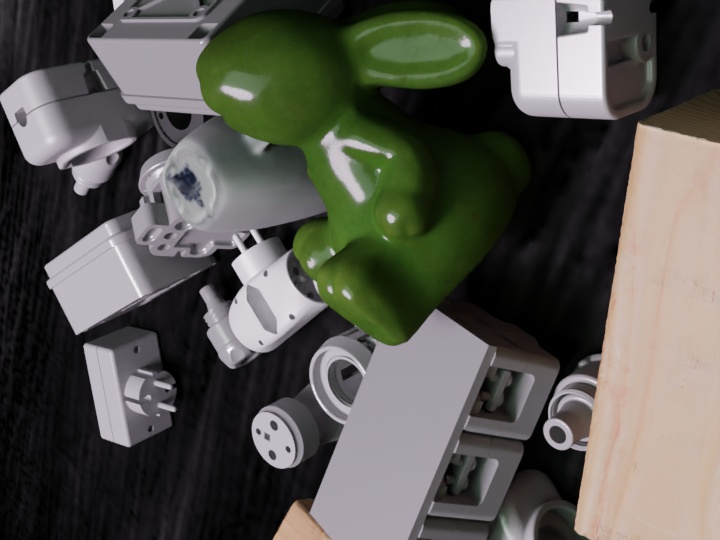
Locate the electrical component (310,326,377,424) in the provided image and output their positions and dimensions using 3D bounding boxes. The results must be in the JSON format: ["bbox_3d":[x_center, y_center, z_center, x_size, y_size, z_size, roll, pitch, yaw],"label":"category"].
[{"bbox_3d":[0.006,0.062,0.672,0.058,0.057,0.078,-5,103,43],"label":"electrical component"}]

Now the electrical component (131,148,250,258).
[{"bbox_3d":[-0.119,-0.047,0.734,0.058,0.078,0.057,-42,56,44],"label":"electrical component"}]

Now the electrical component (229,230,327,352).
[{"bbox_3d":[-0.060,0.005,0.718,0.077,0.043,0.079,-39,79,44],"label":"electrical component"}]

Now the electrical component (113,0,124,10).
[{"bbox_3d":[-0.124,-0.169,0.694,0.042,0.064,0.081,10,113,41],"label":"electrical component"}]

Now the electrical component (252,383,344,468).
[{"bbox_3d":[-0.040,0.105,0.732,0.045,0.055,0.045,18,118,37],"label":"electrical component"}]

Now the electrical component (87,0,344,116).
[{"bbox_3d":[-0.083,-0.146,0.628,0.109,0.108,0.056,11,144,40],"label":"electrical component"}]

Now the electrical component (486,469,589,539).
[{"bbox_3d":[0.101,0.169,0.630,0.059,0.054,0.095,-34,83,44],"label":"electrical component"}]

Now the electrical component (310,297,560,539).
[{"bbox_3d":[0.042,0.097,0.607,0.089,0.062,0.150,36,108,54],"label":"electrical component"}]

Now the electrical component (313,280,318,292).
[{"bbox_3d":[0.000,0.000,0.665,0.046,0.040,0.040,-4,104,38],"label":"electrical component"}]

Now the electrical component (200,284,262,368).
[{"bbox_3d":[-0.095,0.038,0.770,0.061,0.035,0.035,57,134,12],"label":"electrical component"}]

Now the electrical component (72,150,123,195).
[{"bbox_3d":[-0.205,-0.080,0.823,0.035,0.035,0.061,53,135,13],"label":"electrical component"}]

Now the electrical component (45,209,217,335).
[{"bbox_3d":[-0.171,-0.004,0.792,0.113,0.078,0.057,-26,91,45],"label":"electrical component"}]

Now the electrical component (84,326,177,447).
[{"bbox_3d":[-0.172,0.095,0.854,0.076,0.047,0.083,8,112,40],"label":"electrical component"}]

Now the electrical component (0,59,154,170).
[{"bbox_3d":[-0.195,-0.110,0.759,0.054,0.095,0.059,-22,91,45],"label":"electrical component"}]

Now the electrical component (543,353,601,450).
[{"bbox_3d":[0.120,0.075,0.569,0.048,0.062,0.048,18,118,37],"label":"electrical component"}]

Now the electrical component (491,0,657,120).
[{"bbox_3d":[0.102,-0.122,0.512,0.059,0.054,0.095,10,113,40],"label":"electrical component"}]
